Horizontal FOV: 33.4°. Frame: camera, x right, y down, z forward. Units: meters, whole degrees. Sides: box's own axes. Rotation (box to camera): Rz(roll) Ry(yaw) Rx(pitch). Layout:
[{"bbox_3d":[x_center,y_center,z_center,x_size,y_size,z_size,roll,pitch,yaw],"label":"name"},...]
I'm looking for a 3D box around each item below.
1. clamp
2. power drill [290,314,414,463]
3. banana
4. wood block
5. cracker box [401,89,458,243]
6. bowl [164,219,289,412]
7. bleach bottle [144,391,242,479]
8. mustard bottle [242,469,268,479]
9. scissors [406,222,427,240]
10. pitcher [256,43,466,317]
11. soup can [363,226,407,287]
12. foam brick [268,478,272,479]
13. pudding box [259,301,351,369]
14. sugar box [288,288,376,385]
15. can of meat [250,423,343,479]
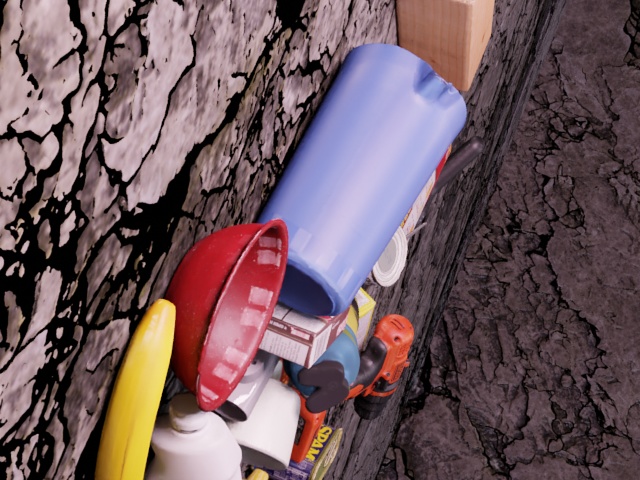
[{"bbox_3d":[0.141,-0.066,1.506,0.165,0.036,0.209,-13,-141,59],"label":"clamp"},{"bbox_3d":[0.027,0.189,1.288,0.187,0.057,0.185,-31,148,-36],"label":"power drill"},{"bbox_3d":[-0.140,0.138,0.787,0.069,0.037,0.198,-81,-174,-60],"label":"banana"},{"bbox_3d":[0.145,-0.263,1.214,0.206,0.090,0.091,72,40,-70],"label":"wood block"},{"bbox_3d":[0.106,-0.089,1.376,0.164,0.072,0.213,85,29,-61],"label":"cracker box"},{"bbox_3d":[-0.081,0.050,0.838,0.162,0.055,0.162,21,90,-77],"label":"bowl"},{"bbox_3d":[-0.116,0.226,0.922,0.068,0.103,0.251,-65,162,-50],"label":"bleach bottle"},{"bbox_3d":[-0.107,0.345,1.200,0.096,0.058,0.191,105,11,-61],"label":"mustard bottle"},{"bbox_3d":[0.048,0.031,1.279,0.201,0.016,0.096,-44,152,-3],"label":"scissors"},{"bbox_3d":[0.024,-0.051,0.997,0.242,0.145,0.149,-59,152,-25],"label":"pitcher"},{"bbox_3d":[0.030,0.009,1.093,0.068,0.102,0.068,-16,110,-52],"label":"soup can"},{"bbox_3d":[-0.057,0.329,1.346,0.051,0.078,0.053,98,18,-51],"label":"foam brick"},{"bbox_3d":[-0.029,0.073,1.019,0.113,0.090,0.039,-36,143,-67],"label":"pudding box"},{"bbox_3d":[0.009,0.135,1.302,0.093,0.048,0.176,-28,152,-28],"label":"sugar box"},{"bbox_3d":[-0.029,0.265,1.341,0.102,0.084,0.057,-50,157,-56],"label":"can of meat"}]
